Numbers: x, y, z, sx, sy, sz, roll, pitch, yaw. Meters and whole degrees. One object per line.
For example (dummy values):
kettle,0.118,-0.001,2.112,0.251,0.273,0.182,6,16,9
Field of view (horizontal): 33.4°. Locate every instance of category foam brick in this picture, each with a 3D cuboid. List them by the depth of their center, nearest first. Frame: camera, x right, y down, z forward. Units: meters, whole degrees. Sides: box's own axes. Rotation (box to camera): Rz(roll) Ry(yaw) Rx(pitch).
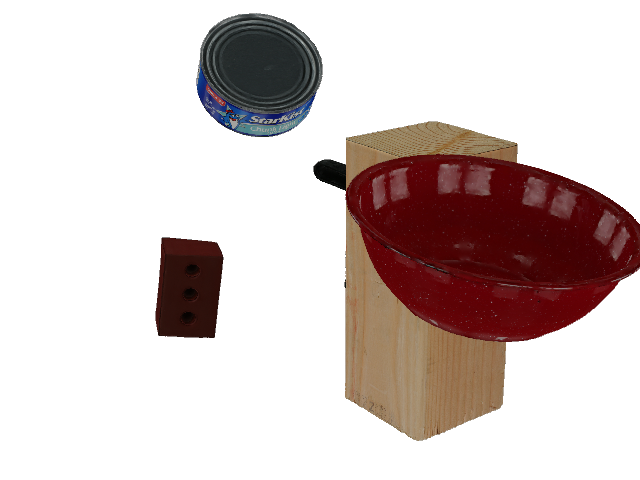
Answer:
foam brick,-0.119,0.042,0.958,0.053,0.078,0.051,3,14,-12

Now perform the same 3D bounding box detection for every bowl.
bowl,0.090,0.008,0.579,0.162,0.055,0.162,6,26,-3

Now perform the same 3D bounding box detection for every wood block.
wood block,0.079,0.027,0.782,0.090,0.206,0.090,-14,24,-35

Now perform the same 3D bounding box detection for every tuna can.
tuna can,-0.044,-0.115,0.746,0.086,0.086,0.034,0,-29,-14

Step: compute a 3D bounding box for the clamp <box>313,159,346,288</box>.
clamp,0.103,-0.018,1.061,0.210,0.164,0.036,-1,-39,-6
